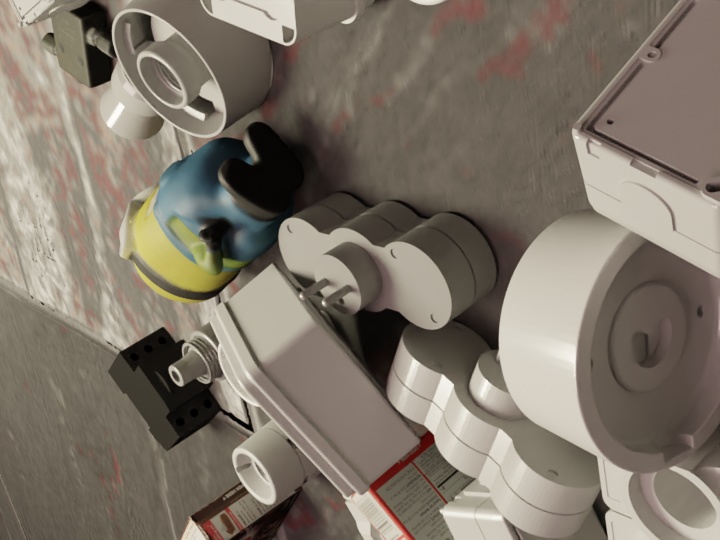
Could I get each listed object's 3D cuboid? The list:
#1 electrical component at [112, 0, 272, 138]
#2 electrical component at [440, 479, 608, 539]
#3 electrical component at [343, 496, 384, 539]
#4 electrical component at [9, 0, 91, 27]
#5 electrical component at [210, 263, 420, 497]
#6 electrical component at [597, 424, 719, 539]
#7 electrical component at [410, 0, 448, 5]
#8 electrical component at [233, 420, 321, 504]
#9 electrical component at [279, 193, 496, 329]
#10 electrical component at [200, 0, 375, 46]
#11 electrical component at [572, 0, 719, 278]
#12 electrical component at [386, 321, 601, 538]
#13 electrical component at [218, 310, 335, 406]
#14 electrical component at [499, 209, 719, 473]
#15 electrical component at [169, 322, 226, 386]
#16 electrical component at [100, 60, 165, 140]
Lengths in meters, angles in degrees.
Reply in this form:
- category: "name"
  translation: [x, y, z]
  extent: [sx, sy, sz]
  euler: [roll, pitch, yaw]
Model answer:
- category: "electrical component"
  translation: [-0.098, -0.132, 0.645]
  extent: [0.099, 0.064, 0.099]
  euler: [31, 149, 21]
- category: "electrical component"
  translation: [0.096, 0.146, 0.601]
  extent: [0.061, 0.062, 0.096]
  euler: [-13, 106, 55]
- category: "electrical component"
  translation: [0.022, 0.147, 0.700]
  extent: [0.078, 0.058, 0.057]
  euler: [-15, 107, 56]
- category: "electrical component"
  translation: [-0.205, -0.216, 0.693]
  extent: [0.062, 0.061, 0.096]
  euler: [-11, 108, 54]
- category: "electrical component"
  translation: [-0.029, 0.063, 0.640]
  extent: [0.108, 0.056, 0.108]
  euler: [51, 178, -25]
- category: "electrical component"
  translation: [0.166, 0.133, 0.501]
  extent: [0.089, 0.062, 0.150]
  euler: [16, 129, 45]
- category: "electrical component"
  translation: [0.039, -0.143, 0.454]
  extent: [0.055, 0.047, 0.055]
  euler: [32, 138, 33]
- category: "electrical component"
  translation: [-0.063, 0.144, 0.814]
  extent: [0.055, 0.047, 0.055]
  euler: [32, 139, 33]
- category: "electrical component"
  translation: [0.000, 0.000, 0.594]
  extent: [0.138, 0.074, 0.052]
  euler: [15, 127, 46]
- category: "electrical component"
  translation: [-0.038, -0.175, 0.517]
  extent: [0.078, 0.057, 0.113]
  euler: [29, 137, 36]
- category: "electrical component"
  translation: [0.130, -0.054, 0.382]
  extent: [0.062, 0.096, 0.061]
  euler: [34, 167, 32]
- category: "electrical component"
  translation: [0.074, 0.067, 0.564]
  extent: [0.138, 0.052, 0.073]
  euler: [42, 131, 34]
- category: "electrical component"
  translation: [-0.058, 0.056, 0.729]
  extent: [0.078, 0.057, 0.058]
  euler: [-16, 103, 55]
- category: "electrical component"
  translation: [0.107, 0.025, 0.453]
  extent: [0.060, 0.108, 0.108]
  euler: [14, 127, 53]
- category: "electrical component"
  translation: [-0.112, 0.064, 0.799]
  extent: [0.043, 0.062, 0.043]
  euler: [32, 139, 33]
- category: "electrical component"
  translation: [-0.144, -0.118, 0.709]
  extent: [0.045, 0.045, 0.055]
  euler: [55, 146, 4]
